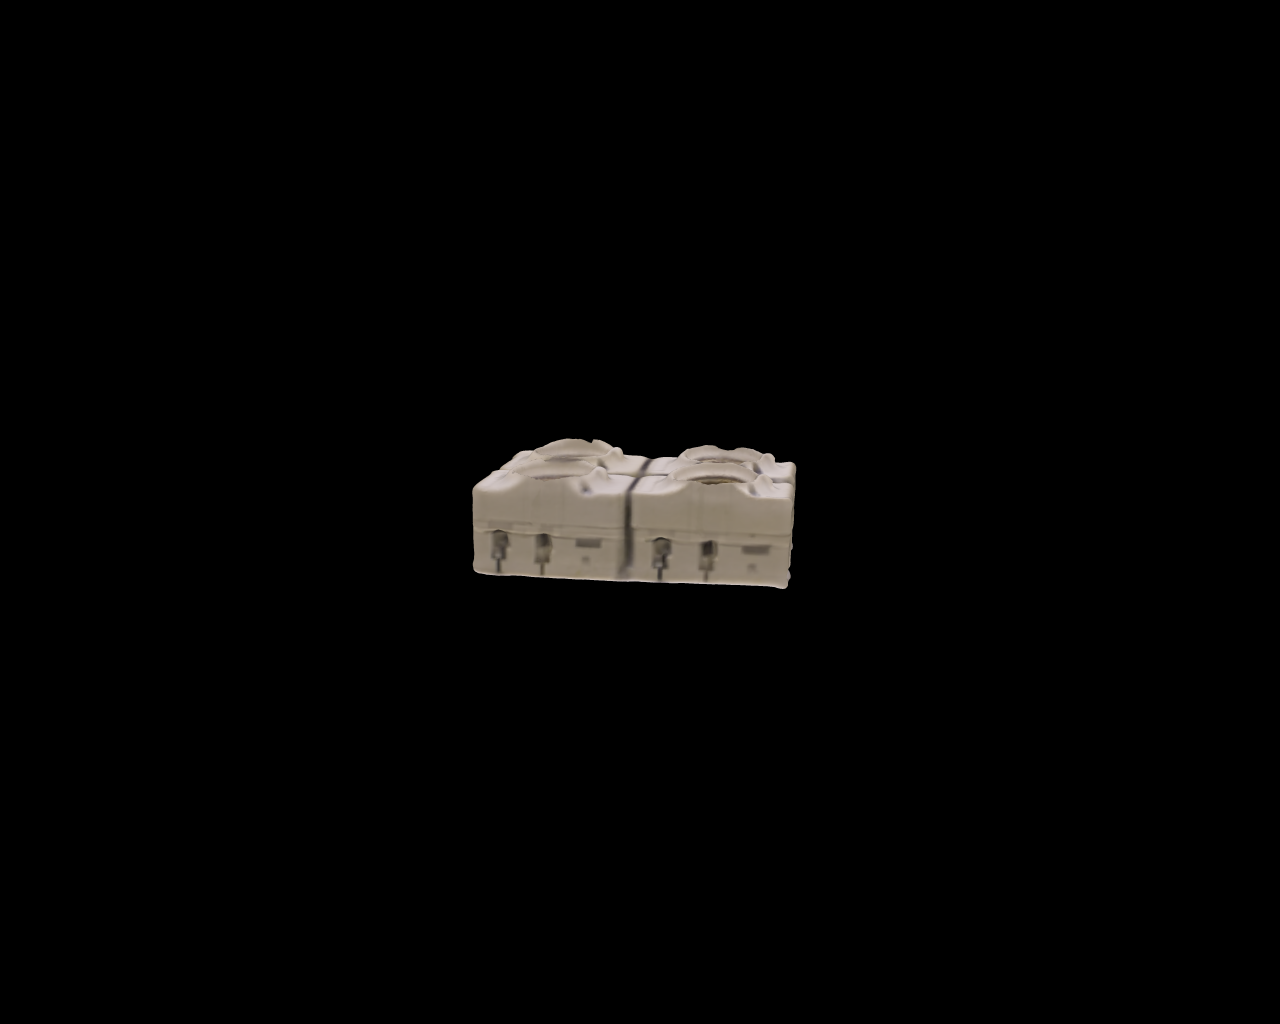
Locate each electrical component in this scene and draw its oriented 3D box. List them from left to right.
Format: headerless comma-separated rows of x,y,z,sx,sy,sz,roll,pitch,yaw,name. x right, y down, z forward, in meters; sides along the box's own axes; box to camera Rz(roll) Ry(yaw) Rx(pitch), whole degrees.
0.001,-0.003,0.650,0.186,0.060,0.105,3,16,9,electrical component
